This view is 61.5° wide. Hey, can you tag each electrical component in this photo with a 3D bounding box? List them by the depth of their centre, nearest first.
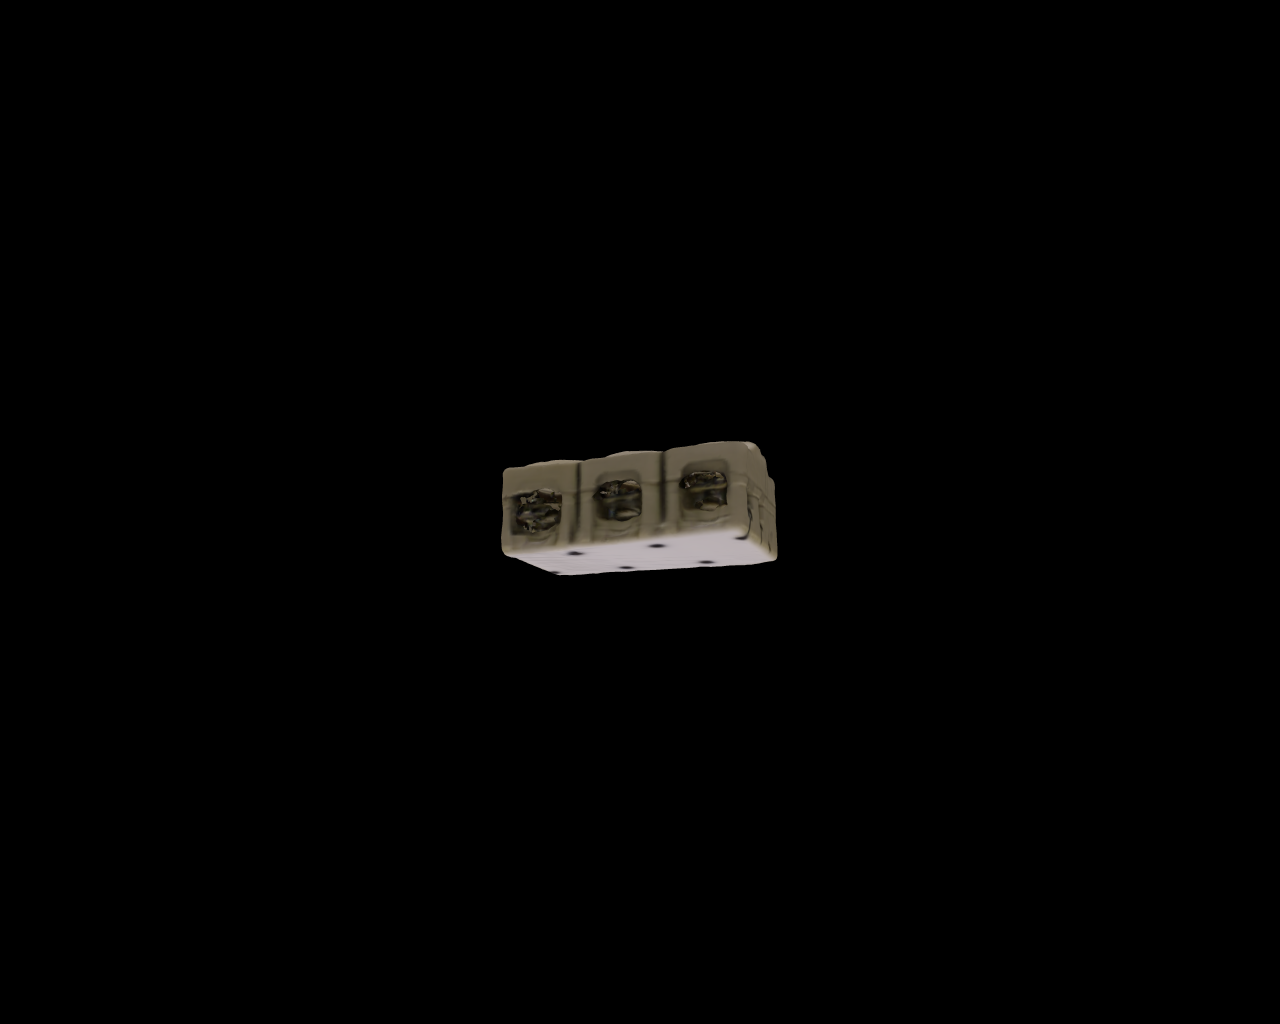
[{"bbox_3d":[0.001,-0.003,0.650,0.150,0.062,0.089,-5,-15,18],"label":"electrical component"}]
